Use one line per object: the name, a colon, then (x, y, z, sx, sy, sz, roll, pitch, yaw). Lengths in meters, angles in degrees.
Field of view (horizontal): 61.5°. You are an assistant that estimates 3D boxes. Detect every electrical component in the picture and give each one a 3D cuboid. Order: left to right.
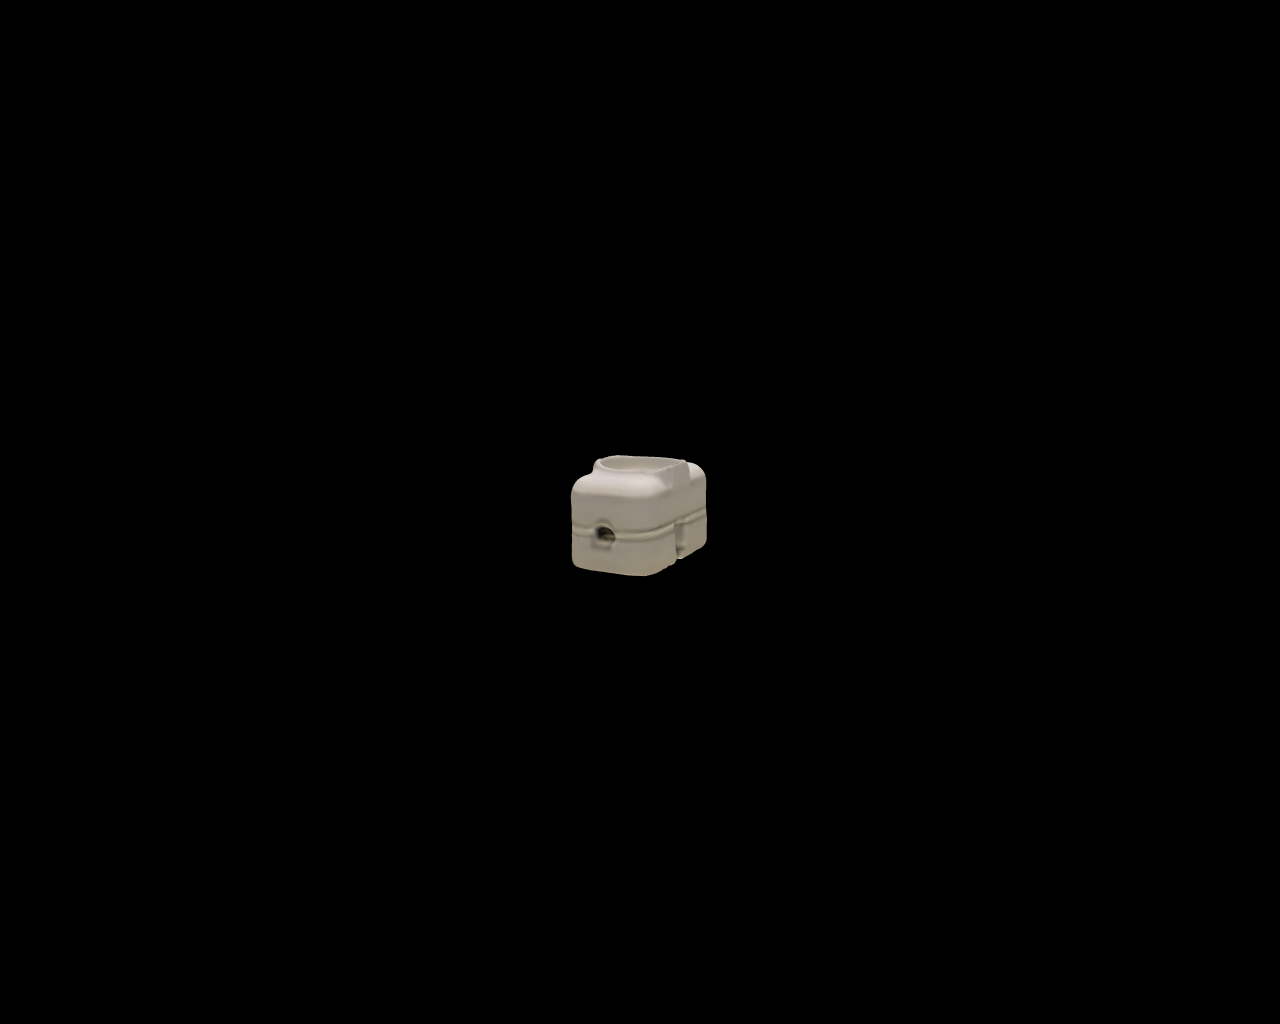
electrical component: (0.001, -0.003, 0.650, 0.054, 0.059, 0.095, 6, 13, 27)
